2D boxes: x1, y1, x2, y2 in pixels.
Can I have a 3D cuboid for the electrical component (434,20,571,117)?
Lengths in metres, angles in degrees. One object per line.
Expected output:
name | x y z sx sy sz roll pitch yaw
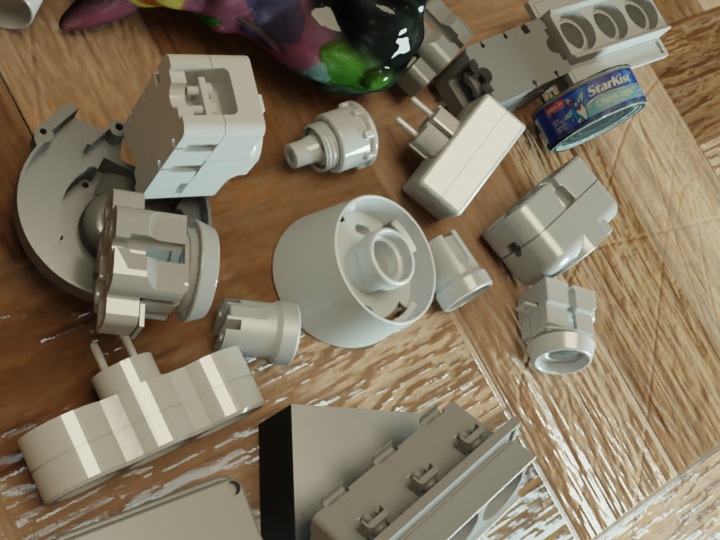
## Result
electrical component | 0.108 -0.149 0.834 0.089 0.056 0.050 -28 84 -35

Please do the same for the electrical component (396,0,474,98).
electrical component | 0.043 -0.175 0.809 0.057 0.058 0.078 45 55 -8

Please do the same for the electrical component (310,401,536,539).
electrical component | 0.033 0.131 0.599 0.063 0.078 0.121 37 51 26

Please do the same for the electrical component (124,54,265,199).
electrical component | -0.092 -0.080 0.614 0.056 0.089 0.050 -5 72 -30

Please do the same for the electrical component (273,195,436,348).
electrical component | 0.000 0.000 0.721 0.099 0.064 0.099 19 60 -37

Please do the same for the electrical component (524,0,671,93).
electrical component | 0.190 -0.191 0.893 0.121 0.063 0.078 -23 81 -34

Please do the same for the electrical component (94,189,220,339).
electrical component | -0.112 -0.002 0.590 0.057 0.058 0.078 8 66 -23

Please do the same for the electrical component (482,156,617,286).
electrical component | 0.146 -0.034 0.807 0.095 0.054 0.059 -40 91 -35

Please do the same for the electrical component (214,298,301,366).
electrical component | -0.065 0.037 0.670 0.046 0.040 0.040 9 65 -20

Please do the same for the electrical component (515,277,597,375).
electrical component | 0.144 0.042 0.779 0.066 0.048 0.055 16 55 -23

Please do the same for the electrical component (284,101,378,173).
electrical component | -0.022 -0.087 0.745 0.062 0.048 0.048 -22 81 -27

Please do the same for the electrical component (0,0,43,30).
electrical component | -0.230 -0.204 0.674 0.079 0.044 0.077 30 57 -31

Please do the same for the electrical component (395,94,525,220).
electrical component | 0.060 -0.092 0.771 0.076 0.047 0.083 39 80 -9

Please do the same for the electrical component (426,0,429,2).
electrical component | 0.033 -0.234 0.842 0.061 0.035 0.035 22 60 -17

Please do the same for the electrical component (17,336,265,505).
electrical component | -0.129 0.071 0.612 0.138 0.052 0.073 -21 80 -33

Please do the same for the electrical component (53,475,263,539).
electrical component | -0.109 0.166 0.579 0.113 0.057 0.078 -16 77 -33

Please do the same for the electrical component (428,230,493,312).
electrical component | 0.065 0.000 0.757 0.040 0.040 0.046 -23 76 -34
